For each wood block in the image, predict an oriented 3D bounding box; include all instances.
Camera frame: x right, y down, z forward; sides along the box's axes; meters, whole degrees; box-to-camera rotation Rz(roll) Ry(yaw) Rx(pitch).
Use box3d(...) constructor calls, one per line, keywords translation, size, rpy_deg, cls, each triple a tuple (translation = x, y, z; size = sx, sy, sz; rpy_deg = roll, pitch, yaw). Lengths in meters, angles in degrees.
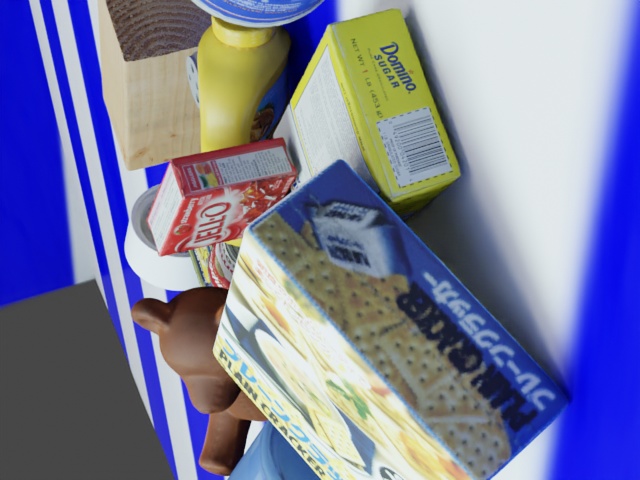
box3d(translation=(-0.144, -0.154, 0.959), size=(0.206, 0.090, 0.091), rpy_deg=(113, 139, -67), cls="wood block")

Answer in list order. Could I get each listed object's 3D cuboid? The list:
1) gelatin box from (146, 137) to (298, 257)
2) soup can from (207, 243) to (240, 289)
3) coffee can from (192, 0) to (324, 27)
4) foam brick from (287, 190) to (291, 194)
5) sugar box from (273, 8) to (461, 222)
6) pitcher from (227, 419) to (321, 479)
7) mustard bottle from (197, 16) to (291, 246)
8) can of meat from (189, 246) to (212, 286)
box3d(translation=(-0.062, -0.024, 0.655), size=(0.030, 0.073, 0.089), rpy_deg=(69, 155, 18), cls="gelatin box")
box3d(translation=(-0.049, 0.010, 0.842), size=(0.102, 0.068, 0.068), rpy_deg=(129, 124, -70), cls="soup can")
box3d(translation=(-0.015, -0.163, 0.487), size=(0.140, 0.102, 0.103), rpy_deg=(173, 81, -74), cls="coffee can")
box3d(translation=(-0.005, 0.001, 0.708), size=(0.051, 0.053, 0.078), rpy_deg=(105, 144, -62), cls="foam brick")
box3d(translation=(0.019, -0.049, 0.593), size=(0.176, 0.048, 0.093), rpy_deg=(131, 121, -76), cls="sugar box")
box3d(translation=(-0.012, 0.218, 0.783), size=(0.243, 0.149, 0.145), rpy_deg=(116, 158, -50), cls="pitcher")
box3d(translation=(-0.050, -0.091, 0.720), size=(0.192, 0.058, 0.096), rpy_deg=(94, -164, -48), cls="mustard bottle")
box3d(translation=(-0.088, -0.007, 0.978), size=(0.084, 0.057, 0.102), rpy_deg=(135, 117, -70), cls="can of meat")
